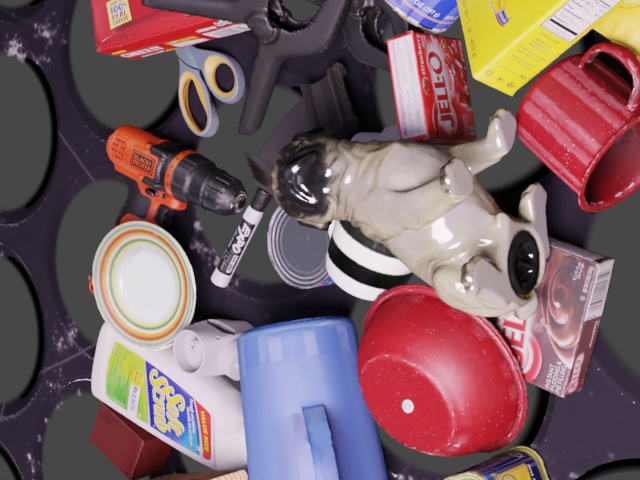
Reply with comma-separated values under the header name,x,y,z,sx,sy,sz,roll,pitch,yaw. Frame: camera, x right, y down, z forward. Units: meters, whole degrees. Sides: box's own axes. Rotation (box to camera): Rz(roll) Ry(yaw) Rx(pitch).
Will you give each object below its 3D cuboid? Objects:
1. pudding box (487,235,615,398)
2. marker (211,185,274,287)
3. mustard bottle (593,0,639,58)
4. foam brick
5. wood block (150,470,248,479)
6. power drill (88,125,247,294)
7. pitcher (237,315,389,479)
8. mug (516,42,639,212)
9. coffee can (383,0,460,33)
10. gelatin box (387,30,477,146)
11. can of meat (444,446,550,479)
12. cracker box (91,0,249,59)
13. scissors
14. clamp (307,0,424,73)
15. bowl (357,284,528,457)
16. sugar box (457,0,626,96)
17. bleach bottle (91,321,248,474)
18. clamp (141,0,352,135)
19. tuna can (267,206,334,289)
name,x,y,z,sx,sy,sz,roll,pitch,yaw
pudding box,0.173,0.054,0.835,0.090,0.039,0.113,23,108,37
marker,-0.076,-0.006,1.053,0.020,0.020,0.121,44,119,29
mustard bottle,0.258,-0.220,0.732,0.096,0.058,0.192,50,122,39
foam brick,-0.201,0.212,1.153,0.078,0.051,0.053,35,113,33
wood block,-0.141,0.279,1.036,0.206,0.090,0.090,-25,78,60
power drill,-0.163,-0.009,1.104,0.185,0.057,0.188,28,109,34
pitcher,-0.003,0.192,0.930,0.149,0.144,0.243,-15,80,40
mug,0.198,-0.089,0.766,0.082,0.093,0.117,50,150,32
coffee can,0.109,-0.246,0.826,0.141,0.102,0.103,-43,67,34
gelatin box,0.092,-0.121,0.869,0.030,0.073,0.089,-11,86,40
can of meat,0.145,0.223,0.841,0.058,0.083,0.102,-28,76,38
cracker box,-0.149,-0.299,1.042,0.164,0.072,0.214,-8,88,27
scissors,-0.127,-0.206,1.085,0.096,0.016,0.202,-21,80,37
clamp,0.043,-0.218,0.924,0.171,0.039,0.120,50,132,20
bowl,0.085,0.119,0.866,0.162,0.055,0.162,25,132,31
sugar box,0.173,-0.190,0.741,0.177,0.048,0.093,-43,40,40
bleach bottle,-0.125,0.166,1.081,0.251,0.067,0.103,24,108,34
clamp,-0.043,-0.184,0.949,0.210,0.036,0.164,-15,118,35
tuna can,-0.006,0.001,0.986,0.086,0.033,0.086,3,95,40
